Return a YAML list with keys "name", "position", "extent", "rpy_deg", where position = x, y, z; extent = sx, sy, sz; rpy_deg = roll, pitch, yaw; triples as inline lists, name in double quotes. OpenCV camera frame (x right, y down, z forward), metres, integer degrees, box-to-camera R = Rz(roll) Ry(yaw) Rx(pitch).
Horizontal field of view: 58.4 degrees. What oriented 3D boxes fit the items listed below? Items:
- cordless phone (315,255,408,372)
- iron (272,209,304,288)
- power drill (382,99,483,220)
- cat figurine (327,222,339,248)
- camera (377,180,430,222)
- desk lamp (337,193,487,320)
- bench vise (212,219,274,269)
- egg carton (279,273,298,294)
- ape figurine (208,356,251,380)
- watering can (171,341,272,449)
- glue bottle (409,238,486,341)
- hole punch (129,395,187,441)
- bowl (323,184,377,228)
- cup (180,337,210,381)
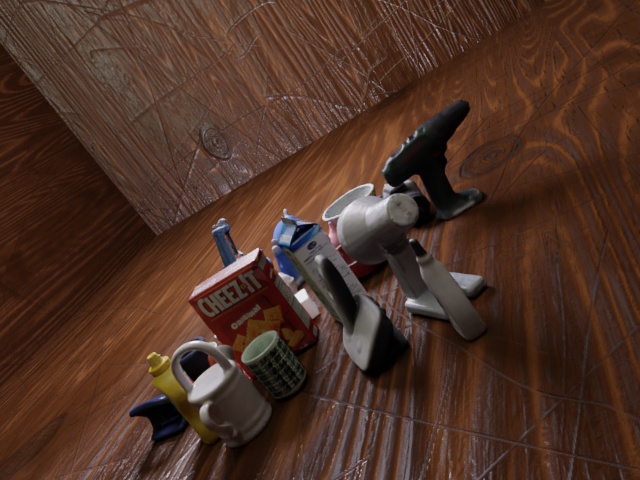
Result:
- name: "cordless phone"
  position: [0.049, 0.113, 0.938]
  extent: [0.094, 0.185, 0.147]
  rpy_deg: [-38, 17, -8]
- name: "iron"
  position: [-0.079, 0.018, 1.524]
  extent: [0.118, 0.141, 0.258]
  rpy_deg: [-28, 18, 22]
- name: "power drill"
  position: [0.260, -0.158, 1.234]
  extent: [0.229, 0.209, 0.075]
  rpy_deg: [-32, 17, 12]
- name: "cat figurine"
  position: [0.013, 0.005, 1.423]
  extent: [0.067, 0.118, 0.128]
  rpy_deg: [-19, 23, 43]
- name: "camera"
  position: [0.188, -0.081, 1.350]
  extent: [0.143, 0.101, 0.136]
  rpy_deg: [-37, 17, -5]
- name: "desk lamp"
  position: [0.143, 0.015, 0.976]
  extent: [0.118, 0.214, 0.202]
  rpy_deg: [-42, 18, -21]
- name: "bench vise"
  position: [-0.235, 0.058, 1.579]
  extent: [0.121, 0.220, 0.207]
  rpy_deg: [-27, 19, 26]
- name: "egg carton"
  position: [-0.128, 0.141, 1.407]
  extent: [0.150, 0.069, 0.107]
  rpy_deg: [-23, 21, 36]
- name: "ape figurine"
  position: [-0.191, 0.262, 1.156]
  extent: [0.076, 0.092, 0.078]
  rpy_deg: [-30, 18, 18]
- name: "watering can"
  position: [-0.178, 0.250, 0.986]
  extent: [0.101, 0.194, 0.172]
  rpy_deg: [-37, 17, -5]
- name: "glue bottle"
  position: [0.178, 0.066, 0.839]
  extent: [0.037, 0.173, 0.078]
  rpy_deg: [-36, 17, -2]
- name: "hole punch"
  position: [-0.323, 0.345, 1.187]
  extent: [0.108, 0.091, 0.101]
  rpy_deg: [-27, 19, 25]
- name: "bowl"
  position: [0.095, -0.079, 1.571]
  extent: [0.167, 0.075, 0.167]
  rpy_deg: [-32, 17, 11]
- name: "cup"
  position: [-0.276, 0.284, 1.256]
  extent: [0.118, 0.095, 0.091]
  rpy_deg: [-43, 19, -25]
